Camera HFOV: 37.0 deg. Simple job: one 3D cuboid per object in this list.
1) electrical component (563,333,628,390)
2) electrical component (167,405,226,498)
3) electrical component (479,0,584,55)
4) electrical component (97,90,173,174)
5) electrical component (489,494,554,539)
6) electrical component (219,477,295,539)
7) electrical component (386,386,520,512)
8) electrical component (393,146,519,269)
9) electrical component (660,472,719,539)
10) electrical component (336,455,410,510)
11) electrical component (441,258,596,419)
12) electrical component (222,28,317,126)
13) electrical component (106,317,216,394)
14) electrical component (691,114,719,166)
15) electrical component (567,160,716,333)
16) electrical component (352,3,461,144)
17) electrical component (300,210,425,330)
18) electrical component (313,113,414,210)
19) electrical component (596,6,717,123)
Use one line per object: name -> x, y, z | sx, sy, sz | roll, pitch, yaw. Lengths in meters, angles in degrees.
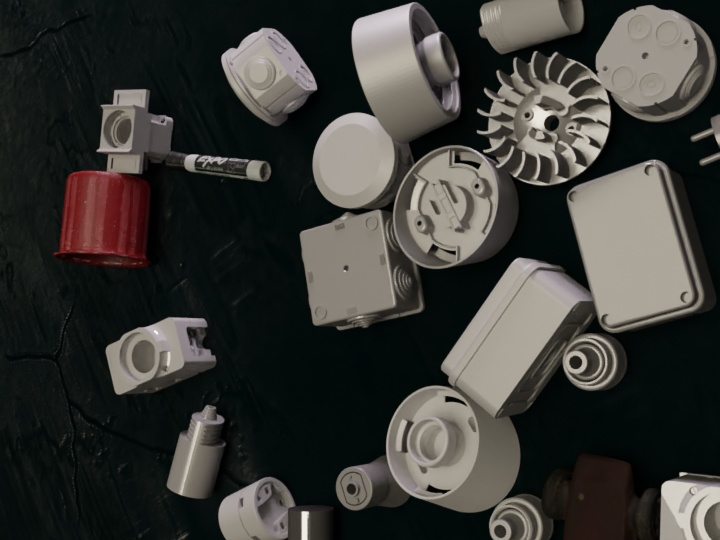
electrical component -> 0.171, 0.068, 0.798 | 0.043, 0.062, 0.043 | -3, 85, 31
electrical component -> -0.148, 0.165, 0.995 | 0.043, 0.043, 0.081 | 18, 96, 31
electrical component -> 0.131, -0.198, 0.851 | 0.081, 0.043, 0.043 | -9, 82, 38
electrical component -> -0.217, -0.132, 1.047 | 0.042, 0.064, 0.081 | 5, 90, 30
electrical component -> 0.120, 0.195, 0.820 | 0.043, 0.062, 0.043 | -3, 85, 31
electrical component -> -0.092, 0.217, 0.952 | 0.047, 0.055, 0.055 | -27, 73, 30
electrical component -> 0.073, 0.142, 0.866 | 0.099, 0.064, 0.099 | -14, 67, 37
electrical component -> 0.076, -0.049, 0.862 | 0.099, 0.064, 0.099 | -1, 88, 32
electrical component -> 0.298, 0.200, 0.713 | 0.186, 0.060, 0.105 | 1, 87, 31
electrical component -> 0.010, 0.177, 0.886 | 0.044, 0.065, 0.044 | -3, 85, 31
electrical component -> 0.123, 0.051, 0.820 | 0.057, 0.078, 0.113 | 40, 106, 24
electrical component -> -0.081, -0.173, 0.959 | 0.051, 0.080, 0.080 | -35, 70, 19
electrical component -> -0.192, 0.082, 1.021 | 0.089, 0.056, 0.050 | -24, 75, 28
electrical component -> 0.274, -0.099, 0.758 | 0.079, 0.044, 0.077 | -23, 75, 28
electrical component -> 0.205, -0.016, 0.787 | 0.078, 0.057, 0.113 | -19, 77, 29
electrical component -> 0.045, -0.162, 0.868 | 0.060, 0.108, 0.108 | -18, 77, 23
electrical component -> 0.000, 0.000, 0.914 | 0.100, 0.048, 0.099 | -14, 79, 30
electrical component -> 0.004, -0.090, 0.917 | 0.080, 0.051, 0.080 | -2, 85, 31
electrical component -> 0.217, -0.152, 0.792 | 0.080, 0.051, 0.080 | -3, 85, 31
